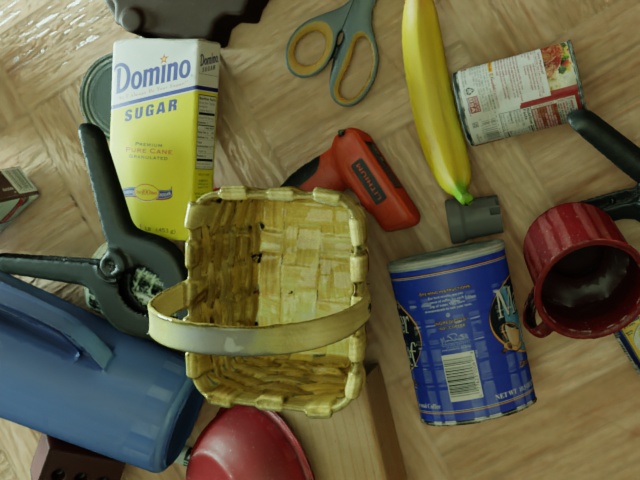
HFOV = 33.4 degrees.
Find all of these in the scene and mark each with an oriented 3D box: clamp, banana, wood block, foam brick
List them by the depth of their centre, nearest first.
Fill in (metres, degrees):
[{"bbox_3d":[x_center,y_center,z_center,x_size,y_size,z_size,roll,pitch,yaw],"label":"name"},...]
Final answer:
[{"bbox_3d":[0.272,-0.051,0.886,0.171,0.039,0.120,3,133,10],"label":"clamp"},{"bbox_3d":[0.103,-0.122,0.927,0.037,0.070,0.198,-12,84,-16],"label":"banana"},{"bbox_3d":[-0.175,0.010,0.934,0.210,0.036,0.165,34,107,11],"label":"clamp"},{"bbox_3d":[0.029,0.225,0.958,0.090,0.090,0.206,-13,91,14],"label":"wood block"},{"bbox_3d":[-0.232,0.217,1.023,0.078,0.051,0.053,16,102,-24],"label":"foam brick"}]

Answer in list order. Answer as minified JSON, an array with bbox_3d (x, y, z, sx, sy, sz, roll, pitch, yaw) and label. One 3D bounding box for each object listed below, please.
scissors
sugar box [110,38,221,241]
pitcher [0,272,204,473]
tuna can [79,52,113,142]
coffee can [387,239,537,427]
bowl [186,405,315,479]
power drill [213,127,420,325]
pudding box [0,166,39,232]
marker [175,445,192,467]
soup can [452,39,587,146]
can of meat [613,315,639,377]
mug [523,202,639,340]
[{"bbox_3d":[0.025,-0.223,0.962,0.096,0.016,0.202,11,97,12],"label":"scissors"},{"bbox_3d":[-0.141,-0.090,0.955,0.093,0.048,0.176,4,97,25],"label":"sugar box"},{"bbox_3d":[-0.234,0.119,0.989,0.243,0.149,0.145,21,99,8],"label":"pitcher"},{"bbox_3d":[-0.182,-0.134,1.010,0.086,0.033,0.086,1,95,14],"label":"tuna can"},{"bbox_3d":[0.122,0.078,0.918,0.103,0.102,0.140,-12,92,14],"label":"coffee can"},{"bbox_3d":[-0.070,0.221,0.935,0.162,0.055,0.162,20,116,47],"label":"bowl"},{"bbox_3d":[-0.006,0.001,0.966,0.188,0.057,0.184,-33,86,14],"label":"power drill"},{"bbox_3d":[-0.327,-0.024,1.013,0.090,0.113,0.039,-41,88,13],"label":"pudding box"},{"bbox_3d":[-0.086,0.222,1.022,0.121,0.020,0.020,17,98,12],"label":"marker"},{"bbox_3d":[0.171,-0.124,0.908,0.102,0.068,0.068,-14,91,15],"label":"soup can"},{"bbox_3d":[0.297,0.068,0.898,0.102,0.057,0.084,-31,85,14],"label":"can of meat"},{"bbox_3d":[0.207,0.030,0.878,0.093,0.081,0.117,27,115,-15],"label":"mug"}]
